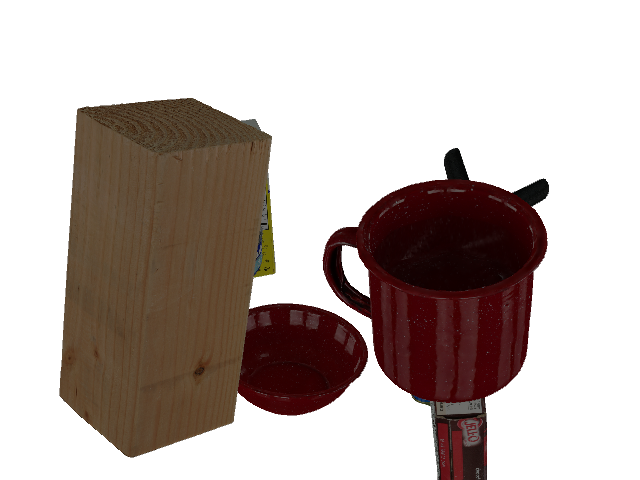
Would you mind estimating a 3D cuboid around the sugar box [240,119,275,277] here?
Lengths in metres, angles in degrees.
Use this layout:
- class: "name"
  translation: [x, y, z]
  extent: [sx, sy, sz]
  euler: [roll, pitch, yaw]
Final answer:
- class: "sugar box"
  translation: [-0.087, -0.052, 1.317]
  extent: [0.048, 0.176, 0.093]
  euler: [-9, 24, -8]

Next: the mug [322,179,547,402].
- class: "mug"
  translation: [0.055, 0.026, 0.550]
  extent: [0.117, 0.081, 0.093]
  euler: [12, 42, 20]

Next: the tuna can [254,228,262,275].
- class: "tuna can"
  translation: [-0.094, 0.006, 0.942]
  extent: [0.086, 0.034, 0.086]
  euler: [0, 37, 0]

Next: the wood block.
- class: "wood block"
  translation: [-0.104, 0.022, 0.691]
  extent: [0.090, 0.206, 0.090]
  euler: [-12, 31, -42]

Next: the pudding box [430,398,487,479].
- class: "pudding box"
  translation: [0.097, 0.104, 0.754]
  extent: [0.039, 0.113, 0.090]
  euler: [-4, -44, 4]

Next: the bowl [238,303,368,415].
- class: "bowl"
  translation: [-0.032, 0.133, 1.116]
  extent: [0.162, 0.055, 0.162]
  euler: [3, 31, -2]

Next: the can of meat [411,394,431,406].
- class: "can of meat"
  translation: [0.138, 0.140, 1.273]
  extent: [0.057, 0.084, 0.102]
  euler: [6, 19, 2]

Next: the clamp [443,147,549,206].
- class: "clamp"
  translation: [0.162, -0.034, 1.151]
  extent: [0.120, 0.039, 0.171]
  euler: [24, 49, 22]
